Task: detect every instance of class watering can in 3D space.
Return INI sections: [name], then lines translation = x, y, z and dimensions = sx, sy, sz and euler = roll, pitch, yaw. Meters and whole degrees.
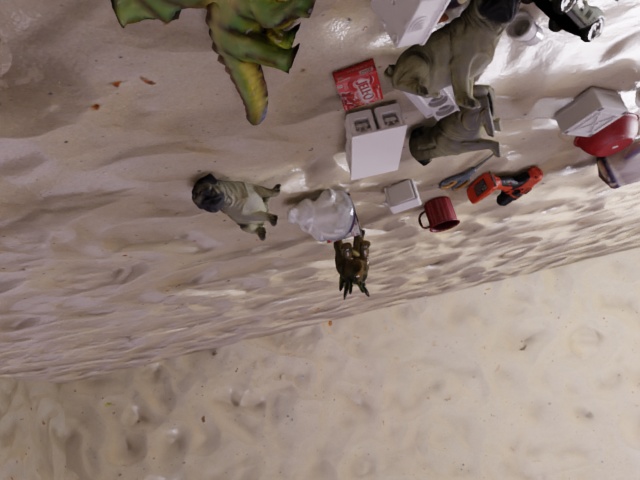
[watering can]
translation = 0.932, -0.219, 1.490
dimensions = 0.222, 0.106, 0.346
euler = -25, 157, 31

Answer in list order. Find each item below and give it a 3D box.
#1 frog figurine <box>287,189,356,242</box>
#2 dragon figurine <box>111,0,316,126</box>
[frog figurine]
translation = 0.004, -0.065, 1.286
dimensions = 0.159, 0.125, 0.135
euler = 7, 119, -25
[dragon figurine]
translation = -0.138, -0.284, 0.651
dimensions = 0.242, 0.125, 0.402
euler = 12, 151, -17
